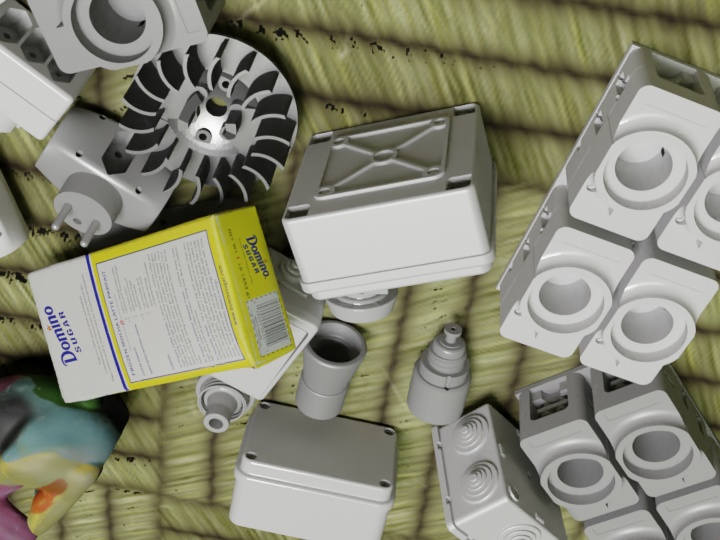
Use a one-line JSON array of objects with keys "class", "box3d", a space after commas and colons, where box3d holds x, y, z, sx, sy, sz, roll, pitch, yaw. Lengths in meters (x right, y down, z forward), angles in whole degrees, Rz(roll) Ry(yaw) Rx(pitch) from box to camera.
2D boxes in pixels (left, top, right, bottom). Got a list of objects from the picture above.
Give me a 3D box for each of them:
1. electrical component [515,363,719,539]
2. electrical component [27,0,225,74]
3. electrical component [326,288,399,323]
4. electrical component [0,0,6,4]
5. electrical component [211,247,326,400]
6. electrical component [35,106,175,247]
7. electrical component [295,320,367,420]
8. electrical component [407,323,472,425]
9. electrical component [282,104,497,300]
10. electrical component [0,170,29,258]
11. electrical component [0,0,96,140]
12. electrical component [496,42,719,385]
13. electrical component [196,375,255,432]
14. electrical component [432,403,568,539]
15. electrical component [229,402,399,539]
[{"class": "electrical component", "box3d": [0.201, 0.149, 0.758, 0.105, 0.060, 0.186, -25, 119, 23]}, {"class": "electrical component", "box3d": [-0.128, -0.146, 0.589, 0.089, 0.055, 0.050, -10, 124, 14]}, {"class": "electrical component", "box3d": [0.000, 0.000, 0.686, 0.066, 0.048, 0.055, 1, 118, 6]}, {"class": "electrical component", "box3d": [-0.211, -0.173, 0.584, 0.089, 0.050, 0.055, -25, 119, 23]}, {"class": "electrical component", "box3d": [-0.065, 0.031, 0.707, 0.062, 0.061, 0.096, 29, 124, -14]}, {"class": "electrical component", "box3d": [-0.159, -0.048, 0.651, 0.077, 0.079, 0.043, 32, 141, -16]}, {"class": "electrical component", "box3d": [-0.023, 0.072, 0.744, 0.044, 0.044, 0.065, 13, 131, -3]}, {"class": "electrical component", "box3d": [0.056, 0.070, 0.732, 0.040, 0.040, 0.078, 10, 126, 0]}, {"class": "electrical component", "box3d": [0.021, -0.041, 0.614, 0.109, 0.108, 0.056, -9, 121, 14]}, {"class": "electrical component", "box3d": [-0.263, -0.046, 0.686, 0.079, 0.044, 0.077, -7, 125, 12]}, {"class": "electrical component", "box3d": [-0.207, -0.107, 0.634, 0.066, 0.047, 0.077, 37, 125, -19]}, {"class": "electrical component", "box3d": [0.167, -0.024, 0.637, 0.105, 0.060, 0.186, 19, 126, -7]}, {"class": "electrical component", "box3d": [-0.094, 0.086, 0.749, 0.048, 0.062, 0.048, 4, 126, 5]}, {"class": "electrical component", "box3d": [0.099, 0.152, 0.750, 0.048, 0.099, 0.100, -32, 127, 22]}, {"class": "electrical component", "box3d": [-0.032, 0.147, 0.773, 0.113, 0.078, 0.057, 12, 119, -2]}]
